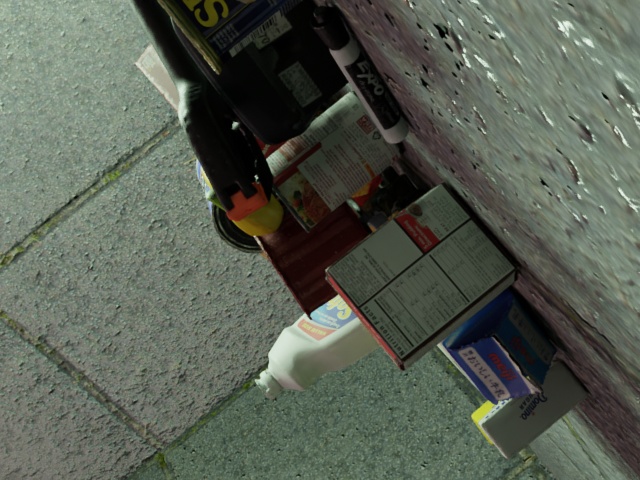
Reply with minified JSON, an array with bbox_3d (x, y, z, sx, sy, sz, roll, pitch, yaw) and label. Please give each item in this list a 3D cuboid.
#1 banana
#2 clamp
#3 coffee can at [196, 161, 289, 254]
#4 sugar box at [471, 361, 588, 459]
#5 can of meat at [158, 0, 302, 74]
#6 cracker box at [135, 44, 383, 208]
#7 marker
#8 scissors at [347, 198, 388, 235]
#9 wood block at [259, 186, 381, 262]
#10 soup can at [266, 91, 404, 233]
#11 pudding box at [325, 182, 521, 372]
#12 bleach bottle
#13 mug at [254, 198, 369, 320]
[{"bbox_3d":[-0.064,-0.036,0.886,0.069,0.037,0.198,44,180,-12],"label":"banana"},{"bbox_3d":[-0.072,-0.088,0.798,0.164,0.036,0.210,42,-160,-52],"label":"clamp"},{"bbox_3d":[-0.078,-0.060,1.180,0.102,0.103,0.140,51,-175,-27],"label":"coffee can"},{"bbox_3d":[0.193,0.157,1.007,0.048,0.093,0.176,51,179,11],"label":"sugar box"},{"bbox_3d":[-0.062,-0.167,0.645,0.102,0.084,0.057,51,180,2],"label":"can of meat"},{"bbox_3d":[-0.053,-0.119,1.043,0.213,0.072,0.164,25,-162,-49],"label":"cracker box"},{"bbox_3d":[0.027,-0.108,0.701,0.121,0.020,0.020,51,180,-44],"label":"marker"},{"bbox_3d":[0.041,-0.020,0.911,0.202,0.016,0.096,52,177,39],"label":"scissors"},{"bbox_3d":[-0.009,-0.023,1.245,0.090,0.090,0.206,36,163,-24],"label":"wood block"},{"bbox_3d":[0.008,-0.064,0.858,0.068,0.102,0.068,51,180,0],"label":"soup can"},{"bbox_3d":[0.074,0.026,0.775,0.090,0.113,0.039,51,177,15],"label":"pudding box"},{"bbox_3d":[0.037,0.092,1.182,0.068,0.251,0.103,51,180,-39],"label":"bleach bottle"},{"bbox_3d":[-0.006,0.001,0.928,0.117,0.081,0.093,54,177,39],"label":"mug"}]
